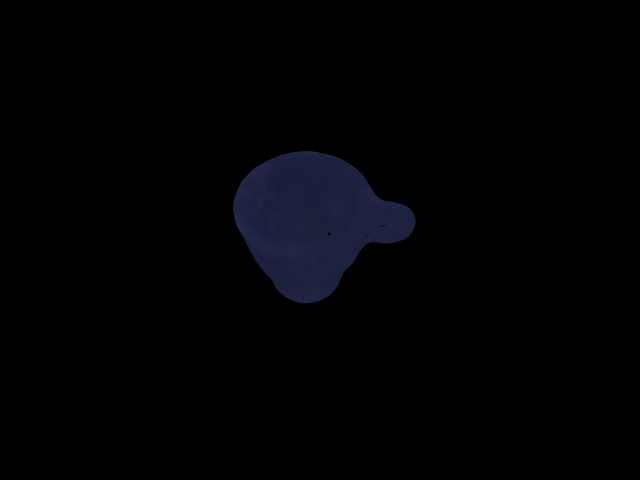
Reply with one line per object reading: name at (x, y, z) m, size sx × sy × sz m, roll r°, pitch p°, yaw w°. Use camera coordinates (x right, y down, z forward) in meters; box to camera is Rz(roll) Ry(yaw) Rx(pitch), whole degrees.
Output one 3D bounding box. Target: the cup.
cup at (0.004, 0.001, 0.400) m, size 0.117 × 0.095 × 0.091 m, roll 5°, pitch 53°, yaw 4°
